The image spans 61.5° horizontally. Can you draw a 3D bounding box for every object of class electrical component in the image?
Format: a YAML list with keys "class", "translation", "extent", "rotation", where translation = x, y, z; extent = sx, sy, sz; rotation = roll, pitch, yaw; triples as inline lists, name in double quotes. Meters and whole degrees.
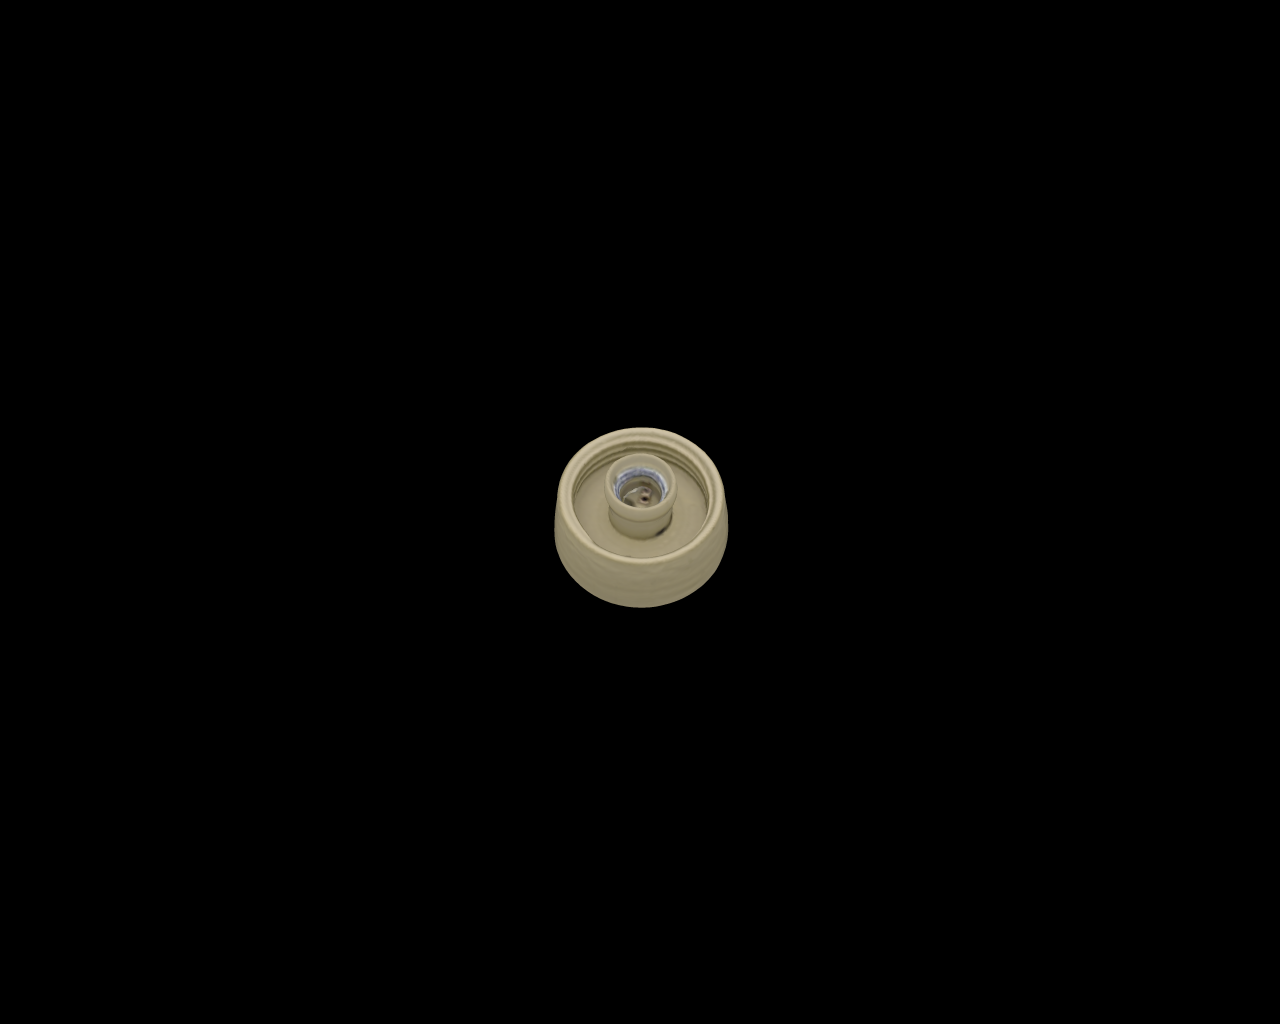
- class: "electrical component"
  translation: [0.001, -0.003, 0.650]
  extent: [0.108, 0.108, 0.060]
  rotation: [0, -32, 0]
